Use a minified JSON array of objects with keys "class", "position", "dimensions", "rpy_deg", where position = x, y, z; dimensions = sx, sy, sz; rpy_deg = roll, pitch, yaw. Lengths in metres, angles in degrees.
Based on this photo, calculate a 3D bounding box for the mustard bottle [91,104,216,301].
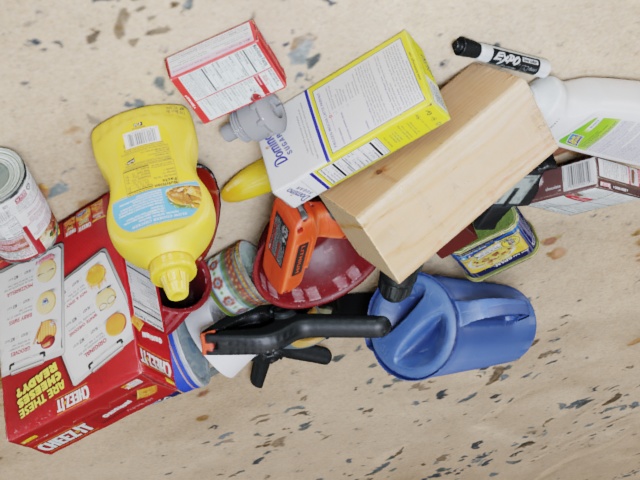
[{"class":"mustard bottle","position":[-0.144,-0.031,0.958],"dimensions":[0.096,0.192,0.058],"rpy_deg":[-14,149,-4]}]

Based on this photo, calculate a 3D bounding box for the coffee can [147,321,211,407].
[{"class":"coffee can","position":[-0.217,0.152,1.297],"dimensions":[0.140,0.103,0.102],"rpy_deg":[-21,149,7]}]

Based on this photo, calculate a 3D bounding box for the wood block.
[{"class":"wood block","position":[0.113,-0.068,1.029],"dimensions":[0.206,0.091,0.090],"rpy_deg":[-40,121,-8]}]

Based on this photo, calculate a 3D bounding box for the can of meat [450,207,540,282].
[{"class":"can of meat","position":[0.206,-0.003,1.303],"dimensions":[0.102,0.057,0.083],"rpy_deg":[-27,146,16]}]

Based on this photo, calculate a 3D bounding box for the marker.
[{"class":"marker","position":[0.178,-0.179,1.046],"dimensions":[0.120,0.020,0.020],"rpy_deg":[7,141,-33]}]

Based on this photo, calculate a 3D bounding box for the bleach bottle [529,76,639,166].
[{"class":"bleach bottle","position":[0.304,-0.135,1.137],"dimensions":[0.250,0.068,0.103],"rpy_deg":[7,142,-31]}]

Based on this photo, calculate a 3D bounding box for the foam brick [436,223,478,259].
[{"class":"foam brick","position":[0.140,-0.023,1.244],"dimensions":[0.053,0.051,0.078],"rpy_deg":[-29,147,18]}]

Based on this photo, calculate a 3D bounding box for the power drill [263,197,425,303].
[{"class":"power drill","position":[0.036,0.004,1.129],"dimensions":[0.187,0.057,0.184],"rpy_deg":[-10,131,-26]}]

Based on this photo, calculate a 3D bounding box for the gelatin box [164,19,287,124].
[{"class":"gelatin box","position":[-0.083,-0.150,0.956],"dimensions":[0.089,0.030,0.073],"rpy_deg":[-23,147,9]}]

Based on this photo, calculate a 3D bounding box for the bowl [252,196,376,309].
[{"class":"bowl","position":[-0.008,0.001,1.188],"dimensions":[0.162,0.055,0.162],"rpy_deg":[-16,138,-16]}]

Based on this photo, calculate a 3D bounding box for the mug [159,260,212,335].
[{"class":"mug","position":[-0.188,0.054,1.178],"dimensions":[0.117,0.093,0.082],"rpy_deg":[19,141,-20]}]

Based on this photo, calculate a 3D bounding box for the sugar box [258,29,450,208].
[{"class":"sugar box","position":[0.027,-0.112,1.008],"dimensions":[0.176,0.093,0.048],"rpy_deg":[-30,145,21]}]

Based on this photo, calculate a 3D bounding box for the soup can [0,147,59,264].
[{"class":"soup can","position":[-0.294,-0.032,1.004],"dimensions":[0.068,0.068,0.102],"rpy_deg":[-15,148,-4]}]

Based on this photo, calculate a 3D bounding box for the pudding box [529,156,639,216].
[{"class":"pudding box","position":[0.304,-0.061,1.240],"dimensions":[0.089,0.039,0.114],"rpy_deg":[8,167,-37]}]

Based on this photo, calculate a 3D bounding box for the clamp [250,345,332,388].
[{"class":"clamp","position":[-0.054,0.143,1.424],"dimensions":[0.120,0.039,0.171],"rpy_deg":[-21,149,1]}]

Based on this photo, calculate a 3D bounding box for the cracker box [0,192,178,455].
[{"class":"cracker box","position":[-0.240,0.083,1.069],"dimensions":[0.164,0.214,0.072],"rpy_deg":[-28,146,18]}]

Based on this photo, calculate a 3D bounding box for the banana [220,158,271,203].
[{"class":"banana","position":[-0.006,-0.075,1.104],"dimensions":[0.197,0.037,0.070],"rpy_deg":[-11,147,-11]}]

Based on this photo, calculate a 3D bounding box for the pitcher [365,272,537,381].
[{"class":"pitcher","position":[0.187,0.107,1.367],"dimensions":[0.242,0.149,0.145],"rpy_deg":[4,115,-51]}]

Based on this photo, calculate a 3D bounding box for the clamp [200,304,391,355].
[{"class":"clamp","position":[-0.033,0.097,1.228],"dimensions":[0.209,0.165,0.036],"rpy_deg":[-16,113,-28]}]

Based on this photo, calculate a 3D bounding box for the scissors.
[{"class":"scissors","position":[-0.068,0.143,1.372],"dimensions":[0.202,0.016,0.096],"rpy_deg":[-40,136,23]}]
